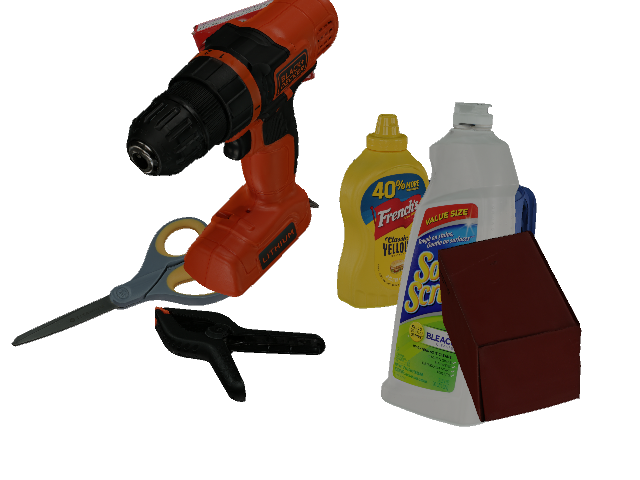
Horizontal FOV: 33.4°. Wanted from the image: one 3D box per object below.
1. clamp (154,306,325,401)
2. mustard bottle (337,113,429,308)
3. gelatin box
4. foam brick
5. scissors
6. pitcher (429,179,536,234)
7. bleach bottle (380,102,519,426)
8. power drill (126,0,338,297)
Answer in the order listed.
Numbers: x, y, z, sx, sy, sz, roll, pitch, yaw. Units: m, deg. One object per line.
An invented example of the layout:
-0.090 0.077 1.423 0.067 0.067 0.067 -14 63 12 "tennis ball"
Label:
-0.121 0.125 1.260 0.210 0.036 0.164 15 24 25 "clamp"
0.065 -0.032 1.076 0.096 0.192 0.058 -8 17 -28 "mustard bottle"
-0.058 -0.163 0.927 0.089 0.073 0.030 -18 24 5 "gelatin box"
0.093 0.041 0.533 0.051 0.053 0.078 -11 38 -2 "foam brick"
-0.164 0.030 0.903 0.201 0.096 0.016 -10 -34 -16 "scissors"
0.191 0.045 1.323 0.149 0.243 0.145 1 21 10 "pitcher"
0.107 0.015 0.858 0.103 0.251 0.067 13 14 43 "bleach bottle"
-0.054 -0.051 0.696 0.057 0.188 0.184 29 51 20 "power drill"
